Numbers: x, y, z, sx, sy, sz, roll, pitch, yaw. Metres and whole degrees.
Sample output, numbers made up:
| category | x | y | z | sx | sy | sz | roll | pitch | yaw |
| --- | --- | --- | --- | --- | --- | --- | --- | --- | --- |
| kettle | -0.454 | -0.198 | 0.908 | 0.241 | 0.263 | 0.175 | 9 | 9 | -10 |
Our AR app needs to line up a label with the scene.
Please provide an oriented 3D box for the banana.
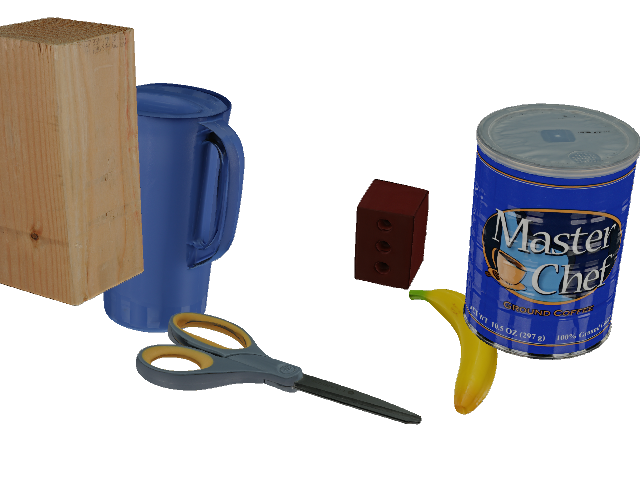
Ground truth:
| category | x | y | z | sx | sy | sz | roll | pitch | yaw |
| --- | --- | --- | --- | --- | --- | --- | --- | --- | --- |
| banana | 0.150 | 0.107 | 1.118 | 0.069 | 0.037 | 0.198 | -25 | 33 | 4 |

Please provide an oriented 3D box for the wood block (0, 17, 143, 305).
| category | x | y | z | sx | sy | sz | roll | pitch | yaw |
| --- | --- | --- | --- | --- | --- | --- | --- | --- | --- |
| wood block | -0.206 | -0.066 | 0.854 | 0.091 | 0.206 | 0.090 | 13 | 24 | 27 |

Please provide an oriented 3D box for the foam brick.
| category | x | y | z | sx | sy | sz | roll | pitch | yaw |
| --- | --- | --- | --- | --- | --- | --- | --- | --- | --- |
| foam brick | 0.063 | -0.006 | 0.950 | 0.053 | 0.078 | 0.051 | 12 | 33 | 18 |

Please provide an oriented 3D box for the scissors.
| category | x | y | z | sx | sy | sz | roll | pitch | yaw |
| --- | --- | --- | --- | --- | --- | --- | --- | --- | --- |
| scissors | -0.041 | 0.095 | 0.710 | 0.202 | 0.016 | 0.096 | 23 | 31 | 36 |

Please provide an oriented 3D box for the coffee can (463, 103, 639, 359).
| category | x | y | z | sx | sy | sz | roll | pitch | yaw |
| --- | --- | --- | --- | --- | --- | --- | --- | --- | --- |
| coffee can | 0.151 | -0.007 | 0.710 | 0.103 | 0.140 | 0.103 | 0 | 29 | 0 |

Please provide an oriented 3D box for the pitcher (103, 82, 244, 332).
| category | x | y | z | sx | sy | sz | roll | pitch | yaw |
| --- | --- | --- | --- | --- | --- | --- | --- | --- | --- |
| pitcher | -0.156 | -0.030 | 1.085 | 0.145 | 0.243 | 0.149 | 3 | 22 | -8 |
